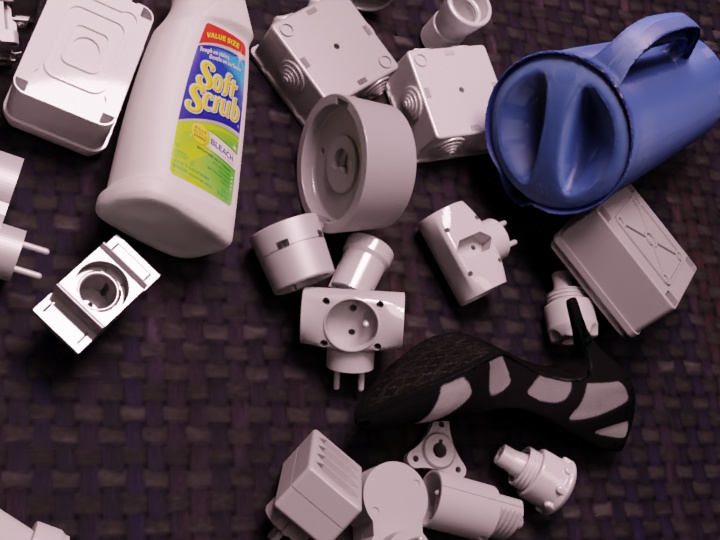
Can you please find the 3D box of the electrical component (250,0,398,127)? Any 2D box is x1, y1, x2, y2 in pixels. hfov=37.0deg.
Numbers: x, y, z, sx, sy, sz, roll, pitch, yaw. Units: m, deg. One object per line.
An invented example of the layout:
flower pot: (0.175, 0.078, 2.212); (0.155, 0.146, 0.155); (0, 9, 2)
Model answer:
electrical component: (-0.028, -0.176, 0.900); (0.100, 0.048, 0.099); (-35, 88, -32)

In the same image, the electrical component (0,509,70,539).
electrical component: (-0.217, 0.176, 0.674); (0.055, 0.045, 0.045); (25, 61, -15)

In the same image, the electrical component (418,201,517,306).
electrical component: (0.099, -0.019, 0.902); (0.079, 0.043, 0.077); (-23, 81, -31)

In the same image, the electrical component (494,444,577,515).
electrical component: (0.136, 0.160, 0.850); (0.062, 0.048, 0.048); (31, 60, -4)

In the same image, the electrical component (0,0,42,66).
electrical component: (-0.276, -0.185, 0.790); (0.081, 0.042, 0.063); (-2, 75, -26)

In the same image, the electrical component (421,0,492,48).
electrical component: (0.082, -0.220, 0.961); (0.044, 0.065, 0.044); (9, 67, -22)

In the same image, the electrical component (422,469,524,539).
electrical component: (0.087, 0.183, 0.817); (0.081, 0.043, 0.043); (19, 63, -18)

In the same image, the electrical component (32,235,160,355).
electrical component: (-0.183, 0.020, 0.740); (0.042, 0.064, 0.081); (45, 59, -4)

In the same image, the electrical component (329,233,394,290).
electrical component: (0.000, 0.000, 0.851); (0.040, 0.040, 0.046); (31, 65, -12)

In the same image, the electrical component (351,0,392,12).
electrical component: (0.008, -0.267, 0.949); (0.078, 0.058, 0.057); (21, 60, -17)

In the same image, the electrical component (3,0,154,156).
electrical component: (-0.209, -0.151, 0.799); (0.078, 0.057, 0.113); (22, 62, -17)

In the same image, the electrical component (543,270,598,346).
electrical component: (0.178, 0.031, 0.921); (0.043, 0.043, 0.062); (2, 68, -25)

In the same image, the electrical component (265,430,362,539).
electrical component: (-0.040, 0.164, 0.752); (0.047, 0.083, 0.075); (41, 97, -6)

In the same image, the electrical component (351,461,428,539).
electrical component: (0.028, 0.205, 0.763); (0.052, 0.074, 0.138); (6, 68, -24)

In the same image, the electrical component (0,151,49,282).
electrical component: (-0.250, -0.015, 0.729); (0.074, 0.052, 0.138); (19, 63, -18)

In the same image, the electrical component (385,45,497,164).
electrical component: (0.078, -0.147, 0.939); (0.100, 0.048, 0.099); (-11, 76, -30)

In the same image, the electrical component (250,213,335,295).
electrical component: (-0.050, -0.011, 0.822); (0.055, 0.055, 0.047); (-18, 82, -30)

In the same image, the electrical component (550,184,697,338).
electrical component: (0.231, -0.012, 0.933); (0.108, 0.056, 0.109); (52, 33, 1)

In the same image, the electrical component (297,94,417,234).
electrical component: (0.002, -0.082, 0.847); (0.060, 0.108, 0.108); (0, 70, -32)

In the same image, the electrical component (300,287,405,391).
electrical component: (-0.007, 0.054, 0.818); (0.077, 0.044, 0.079); (3, 101, 1)
